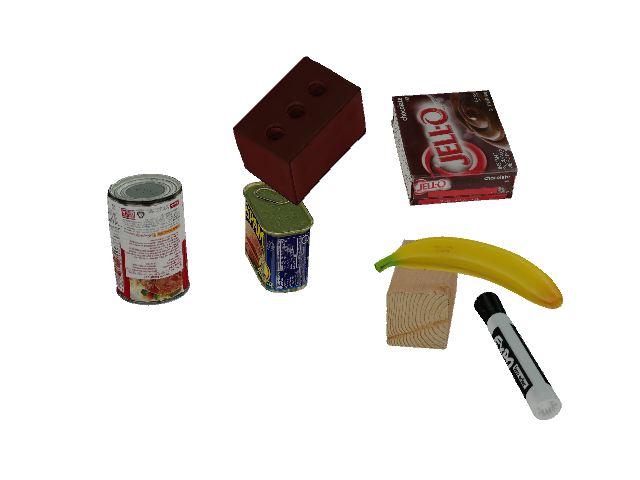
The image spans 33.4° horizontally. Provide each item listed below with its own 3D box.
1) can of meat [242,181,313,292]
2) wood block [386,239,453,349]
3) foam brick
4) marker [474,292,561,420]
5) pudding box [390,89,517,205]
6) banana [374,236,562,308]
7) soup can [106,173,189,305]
[{"bbox_3d":[-0.048,-0.004,1.160,0.057,0.084,0.102,-10,37,-17],"label":"can of meat"},{"bbox_3d":[0.159,0.078,1.635,0.091,0.090,0.206,3,22,10],"label":"wood block"},{"bbox_3d":[-0.013,-0.076,0.735,0.053,0.078,0.051,34,-19,23],"label":"foam brick"},{"bbox_3d":[0.131,0.074,0.721,0.020,0.020,0.121,0,33,-14],"label":"marker"},{"bbox_3d":[0.113,-0.082,0.927,0.090,0.039,0.113,-4,44,-5],"label":"pudding box"},{"bbox_3d":[0.159,0.030,1.103,0.198,0.069,0.037,10,-40,25],"label":"banana"},{"bbox_3d":[-0.156,-0.002,0.971,0.068,0.102,0.068,-1,25,0],"label":"soup can"}]
